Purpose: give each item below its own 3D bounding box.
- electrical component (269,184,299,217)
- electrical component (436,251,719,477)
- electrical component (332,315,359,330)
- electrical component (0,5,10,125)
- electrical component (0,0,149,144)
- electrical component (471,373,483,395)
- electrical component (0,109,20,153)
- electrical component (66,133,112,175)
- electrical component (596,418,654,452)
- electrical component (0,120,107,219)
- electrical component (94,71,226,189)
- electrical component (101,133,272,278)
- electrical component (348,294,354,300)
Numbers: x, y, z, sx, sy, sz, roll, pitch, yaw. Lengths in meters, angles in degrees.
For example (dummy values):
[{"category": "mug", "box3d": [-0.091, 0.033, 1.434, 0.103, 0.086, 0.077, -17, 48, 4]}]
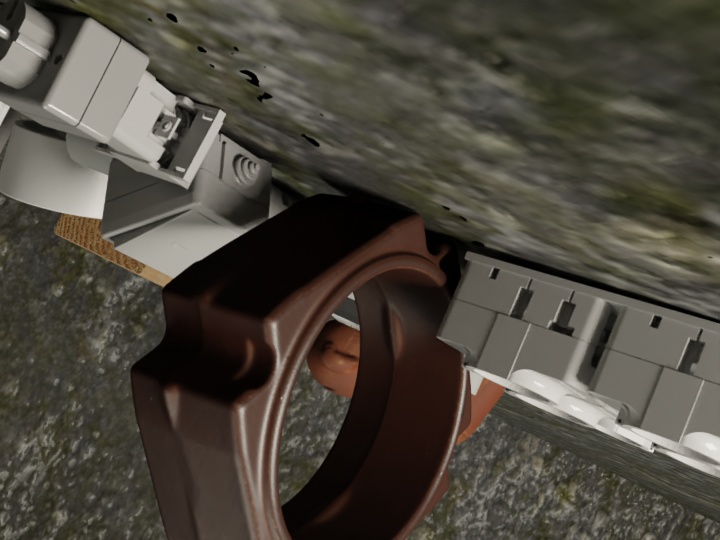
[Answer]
[{"category": "electrical component", "box3d": [-0.064, -0.030, 0.726, 0.047, 0.055, 0.055, 26, 175, -42]}, {"category": "electrical component", "box3d": [0.146, 0.057, 0.582, 0.186, 0.060, 0.105, 18, 171, 39]}, {"category": "electrical component", "box3d": [0.023, 0.037, 0.960, 0.089, 0.050, 0.055, 24, 174, 9]}, {"category": "electrical component", "box3d": [-0.200, -0.099, 0.567, 0.066, 0.076, 0.047, 25, 174, 2]}, {"category": "electrical component", "box3d": [-0.153, -0.101, 0.505, 0.066, 0.047, 0.077, 19, 171, 44]}, {"category": "electrical component", "box3d": [0.095, 0.074, 0.925, 0.044, 0.065, 0.044, 25, 174, 3]}, {"category": "electrical component", "box3d": [-0.348, -0.072, 0.861, 0.060, 0.186, 0.105, 26, 174, -5]}, {"category": "electrical component", "box3d": [-0.145, -0.077, 0.691, 0.081, 0.043, 0.043, 21, 173, 32]}, {"category": "electrical component", "box3d": [0.178, 0.083, 0.718, 0.089, 0.055, 0.050, 26, 174, -13]}, {"category": "electrical component", "box3d": [-0.201, -0.079, 0.773, 0.108, 0.060, 0.108, 13, -169, -3]}, {"category": "electrical component", "box3d": [-0.116, -0.079, 0.571, 0.081, 0.042, 0.064, 19, 170, 39]}, {"category": "electrical component", "box3d": [-0.097, -0.039, 0.630, 0.096, 0.061, 0.062, -16, 150, 33]}, {"category": "electrical component", "box3d": [0.000, 0.000, 0.775, 0.081, 0.043, 0.043, 22, 173, 20]}]
